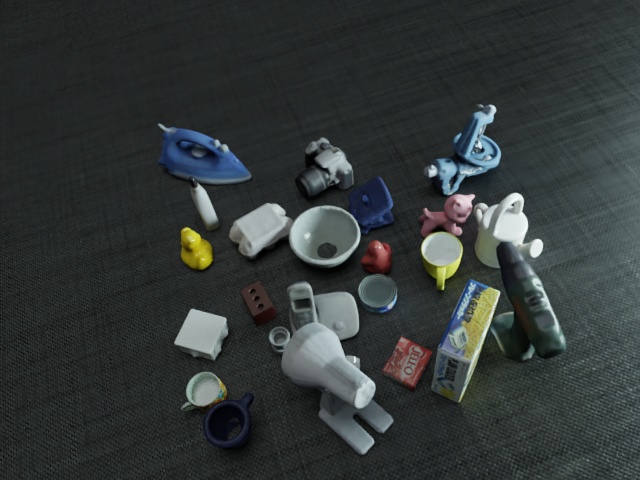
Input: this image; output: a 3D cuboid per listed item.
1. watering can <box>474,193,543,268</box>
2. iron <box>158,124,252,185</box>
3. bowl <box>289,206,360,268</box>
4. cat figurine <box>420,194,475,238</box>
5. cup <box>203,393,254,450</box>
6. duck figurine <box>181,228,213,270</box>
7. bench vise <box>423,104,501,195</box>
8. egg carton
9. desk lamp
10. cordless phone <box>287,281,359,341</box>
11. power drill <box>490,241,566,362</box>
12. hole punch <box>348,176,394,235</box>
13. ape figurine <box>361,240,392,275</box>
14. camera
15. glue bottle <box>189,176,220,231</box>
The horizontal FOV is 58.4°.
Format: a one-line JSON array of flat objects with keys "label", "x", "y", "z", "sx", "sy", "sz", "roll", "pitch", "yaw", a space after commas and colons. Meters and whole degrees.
[{"label": "watering can", "x": 0.409, "y": -0.026, "z": 1.258, "sx": 0.172, "sy": 0.194, "sz": 0.101, "roll": 25, "pitch": 62, "yaw": 21}, {"label": "iron", "x": -0.308, "y": -0.234, "z": 1.511, "sx": 0.257, "sy": 0.142, "sz": 0.119, "roll": 14, "pitch": 59, "yaw": 15}, {"label": "bowl", "x": 0.012, "y": 0.005, "z": 1.354, "sx": 0.167, "sy": 0.075, "sz": 0.167, "roll": -3, "pitch": 56, "yaw": 5}, {"label": "cat figurine", "x": 0.299, "y": -0.065, "z": 1.343, "sx": 0.127, "sy": 0.118, "sz": 0.067, "roll": -6, "pitch": 55, "yaw": 2}, {"label": "cup", "x": -0.165, "y": 0.359, "z": 1.121, "sx": 0.091, "sy": 0.095, "sz": 0.118, "roll": 29, "pitch": 64, "yaw": 23}, {"label": "duck figurine", "x": -0.304, "y": 0.015, "z": 1.375, "sx": 0.077, "sy": 0.086, "sz": 0.104, "roll": -27, "pitch": 57, "yaw": -12}, {"label": "bench vise", "x": 0.354, "y": -0.211, "z": 1.373, "sx": 0.208, "sy": 0.220, "sz": 0.121, "roll": -41, "pitch": 61, "yaw": -20}, {"label": "egg carton", "x": -0.141, "y": -0.023, "z": 1.393, "sx": 0.150, "sy": 0.069, "sz": 0.107, "roll": -32, "pitch": 58, "yaw": -15}, {"label": "desk lamp", "x": 0.036, "y": 0.276, "z": 1.083, "sx": 0.202, "sy": 0.214, "sz": 0.118, "roll": 36, "pitch": 67, "yaw": 26}, {"label": "cordless phone", "x": 0.003, "y": 0.141, "z": 1.196, "sx": 0.147, "sy": 0.185, "sz": 0.094, "roll": -13, "pitch": 55, "yaw": -2}, {"label": "power drill", "x": 0.397, "y": 0.143, "z": 1.136, "sx": 0.075, "sy": 0.209, "sz": 0.229, "roll": -18, "pitch": 56, "yaw": -5}, {"label": "hole punch", "x": 0.122, "y": -0.085, "z": 1.392, "sx": 0.101, "sy": 0.091, "sz": 0.108, "roll": -17, "pitch": 56, "yaw": -5}, {"label": "ape figurine", "x": 0.130, "y": 0.034, "z": 1.310, "sx": 0.078, "sy": 0.092, "sz": 0.076, "roll": -18, "pitch": 56, "yaw": -6}, {"label": "camera", "x": -0.004, "y": -0.183, "z": 1.467, "sx": 0.137, "sy": 0.101, "sz": 0.142, "roll": -33, "pitch": 59, "yaw": -15}, {"label": "glue bottle", "x": -0.290, "y": -0.097, "z": 1.397, "sx": 0.037, "sy": 0.173, "sz": 0.078, "roll": -27, "pitch": 57, "yaw": -11}]
